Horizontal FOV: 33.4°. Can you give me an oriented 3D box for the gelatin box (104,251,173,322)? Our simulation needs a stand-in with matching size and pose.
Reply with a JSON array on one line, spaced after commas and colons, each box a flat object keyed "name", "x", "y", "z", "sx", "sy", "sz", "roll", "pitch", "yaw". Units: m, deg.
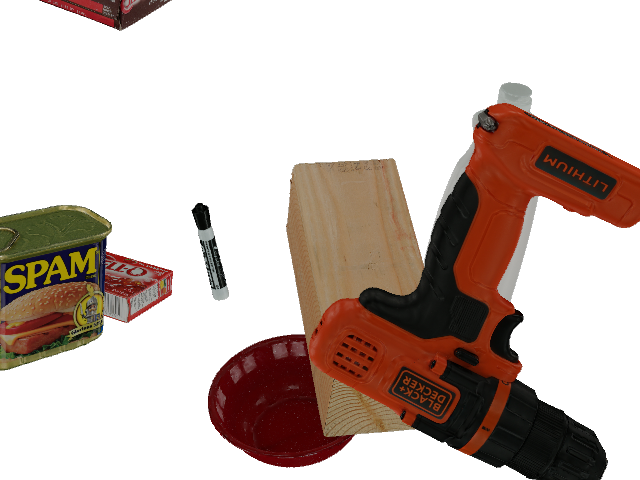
[{"name": "gelatin box", "x": -0.197, "y": 0.041, "z": 1.015, "sx": 0.089, "sy": 0.030, "sz": 0.073, "roll": 15, "pitch": 25, "yaw": 23}]

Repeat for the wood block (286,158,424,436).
[{"name": "wood block", "x": 0.032, "y": 0.042, "z": 0.853, "sx": 0.090, "sy": 0.206, "sz": 0.091, "roll": -4, "pitch": -38, "yaw": -9}]

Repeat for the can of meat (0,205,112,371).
[{"name": "can of meat", "x": -0.191, "y": 0.031, "z": 0.709, "sx": 0.101, "sy": 0.084, "sz": 0.058, "roll": -15, "pitch": 31, "yaw": -42}]

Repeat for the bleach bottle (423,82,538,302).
[{"name": "bleach bottle", "x": 0.160, "y": -0.038, "z": 1.046, "sx": 0.103, "sy": 0.251, "sz": 0.068, "roll": 22, "pitch": 37, "yaw": 21}]

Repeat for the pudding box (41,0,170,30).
[{"name": "pudding box", "x": -0.162, "y": -0.208, "z": 0.822, "sx": 0.090, "sy": 0.039, "sz": 0.113, "roll": 22, "pitch": 34, "yaw": 12}]

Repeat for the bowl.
[{"name": "bowl", "x": -0.024, "y": 0.163, "z": 1.023, "sx": 0.162, "sy": 0.055, "sz": 0.162, "roll": -4, "pitch": 37, "yaw": 3}]

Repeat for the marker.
[{"name": "marker", "x": -0.124, "y": 0.012, "z": 1.204, "sx": 0.020, "sy": 0.121, "sz": 0.020, "roll": -8, "pitch": 29, "yaw": 4}]

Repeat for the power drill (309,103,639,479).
[{"name": "power drill", "x": 0.110, "y": 0.033, "z": 0.591, "sx": 0.184, "sy": 0.188, "sz": 0.057, "roll": 27, "pitch": 12, "yaw": -4}]
